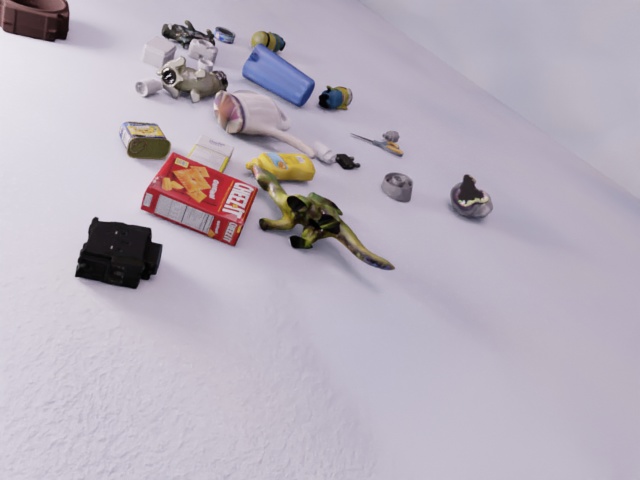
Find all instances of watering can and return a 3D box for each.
[{"bbox_3d":[-0.170,-0.345,1.500,0.225,0.102,0.353,-9,47,-40],"label":"watering can"}]

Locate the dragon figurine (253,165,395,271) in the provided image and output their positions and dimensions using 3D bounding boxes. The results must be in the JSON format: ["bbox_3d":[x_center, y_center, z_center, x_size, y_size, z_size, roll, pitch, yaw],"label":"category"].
[{"bbox_3d":[0.004,-0.063,1.249,0.410,0.120,0.247,29,25,1],"label":"dragon figurine"}]

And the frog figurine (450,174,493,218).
[{"bbox_3d":[0.495,-0.122,1.678,0.139,0.123,0.157,37,-2,30],"label":"frog figurine"}]
